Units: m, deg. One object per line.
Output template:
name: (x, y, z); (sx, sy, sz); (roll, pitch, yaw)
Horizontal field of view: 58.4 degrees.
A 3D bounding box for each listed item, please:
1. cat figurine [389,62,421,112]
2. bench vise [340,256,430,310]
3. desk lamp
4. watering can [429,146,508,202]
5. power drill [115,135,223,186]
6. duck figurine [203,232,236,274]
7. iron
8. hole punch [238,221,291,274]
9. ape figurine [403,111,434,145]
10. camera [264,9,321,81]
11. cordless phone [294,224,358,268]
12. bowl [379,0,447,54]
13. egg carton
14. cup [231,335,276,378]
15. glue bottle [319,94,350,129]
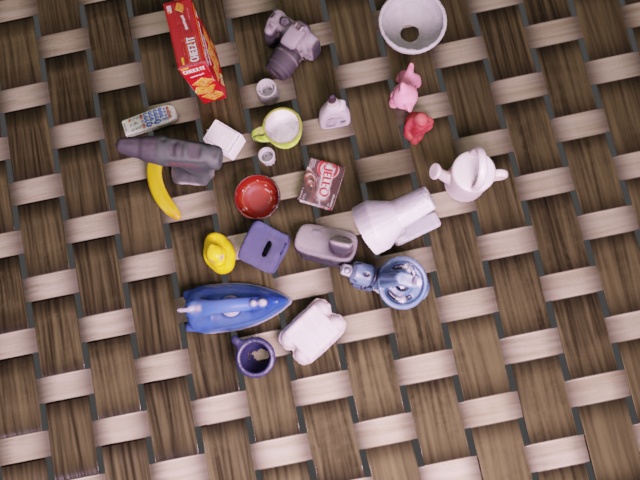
cat figurine: (0.208, -0.366, 1.388); (0.067, 0.118, 0.128); (14, 84, 5)
bench vise: (0.150, 0.098, 1.281); (0.207, 0.220, 0.121); (-5, 82, 2)
desk lamp: (0.177, -0.052, 1.302); (0.203, 0.213, 0.118); (-26, 82, -1)
watering can: (0.343, -0.152, 1.317); (0.173, 0.194, 0.101); (-21, 82, 0)
power drill: (-0.333, -0.188, 1.344); (0.229, 0.208, 0.076); (3, 83, 3)
duck figurine: (-0.248, 0.029, 1.375); (0.077, 0.086, 0.104); (-20, 82, 0)
iron: (-0.199, 0.152, 1.329); (0.258, 0.141, 0.119); (-7, 82, 2)
hole punch: (-0.131, 0.017, 1.369); (0.101, 0.091, 0.109); (24, 85, 6)
ape figurine: (0.239, -0.282, 1.389); (0.078, 0.092, 0.076); (-13, 82, 1)
camera: (-0.089, -0.480, 1.424); (0.143, 0.101, 0.137); (34, 86, 6)
cordless phone: (0.012, 0.005, 1.316); (0.147, 0.185, 0.094); (9, 83, 4)
bowl: (0.229, -0.532, 1.430); (0.167, 0.075, 0.167); (0, 83, 3)
egg carton: (-0.017, 0.217, 1.350); (0.150, 0.069, 0.107); (-45, 83, -3)
cup: (-0.155, 0.264, 1.337); (0.117, 0.095, 0.092); (38, 86, 7)
glue bottle: (0.033, -0.311, 1.361); (0.078, 0.173, 0.037); (-9, 82, 2)
